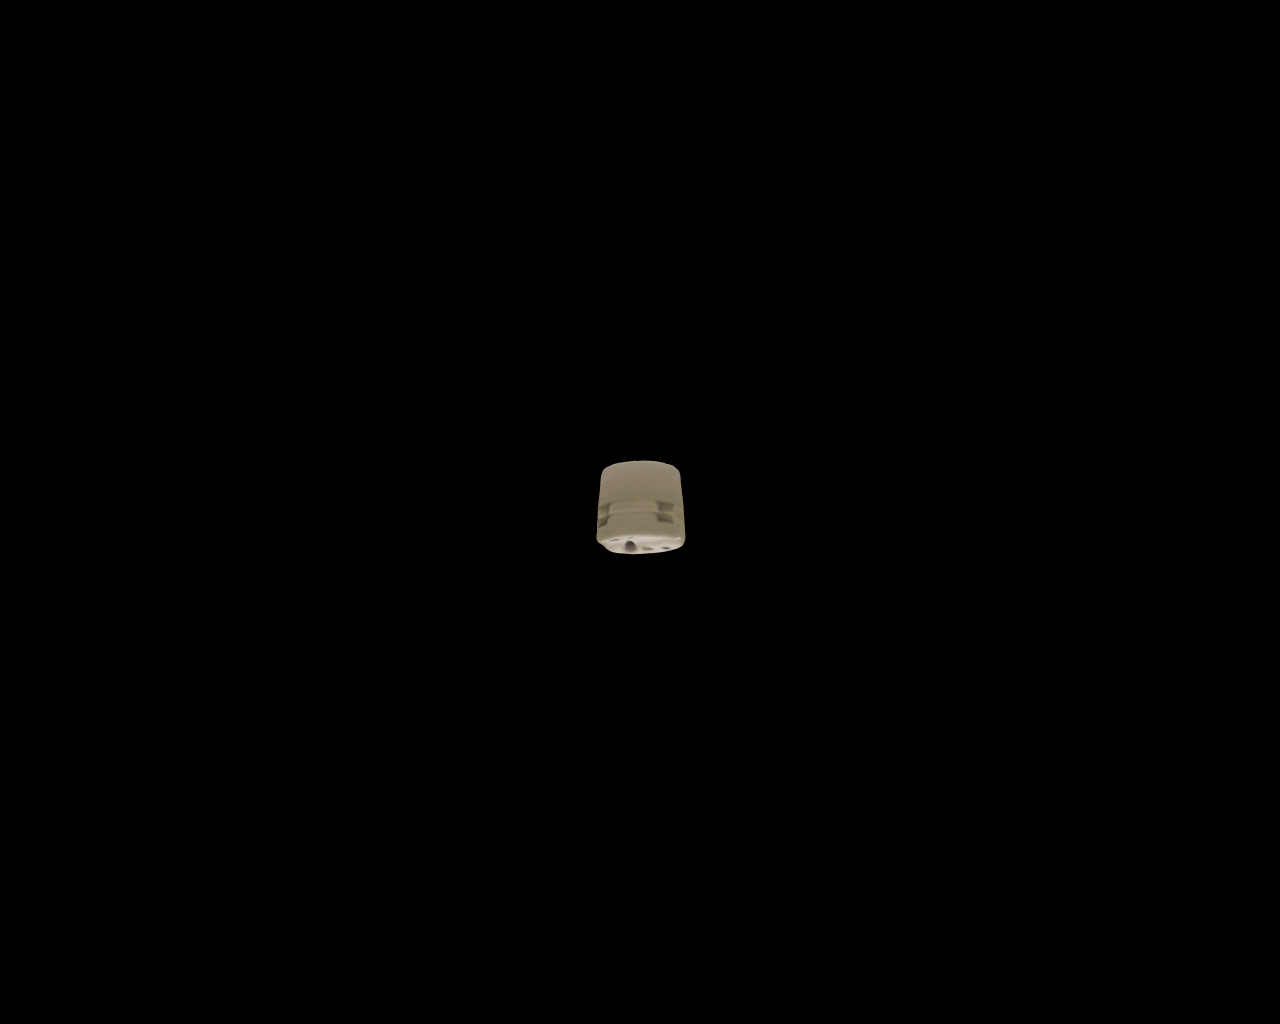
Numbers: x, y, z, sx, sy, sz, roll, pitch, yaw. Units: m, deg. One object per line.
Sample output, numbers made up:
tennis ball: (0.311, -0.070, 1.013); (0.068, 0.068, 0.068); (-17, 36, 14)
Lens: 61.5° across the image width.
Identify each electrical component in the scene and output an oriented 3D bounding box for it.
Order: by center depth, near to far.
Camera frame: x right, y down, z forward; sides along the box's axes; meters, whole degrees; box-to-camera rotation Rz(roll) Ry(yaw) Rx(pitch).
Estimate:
electrical component: (0.001, -0.003, 0.650); (0.055, 0.047, 0.055); (0, -14, 0)
